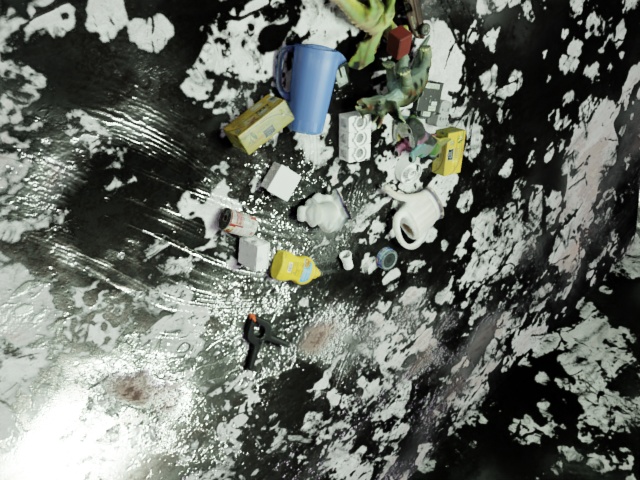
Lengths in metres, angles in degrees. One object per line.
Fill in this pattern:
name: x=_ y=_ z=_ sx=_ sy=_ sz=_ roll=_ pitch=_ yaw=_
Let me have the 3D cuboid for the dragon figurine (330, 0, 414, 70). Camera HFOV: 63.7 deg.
dragon figurine: x=0.138 y=-0.615 z=1.505 sx=0.414 sy=0.237 sz=0.124 roll=-22 pitch=42 yaw=-38

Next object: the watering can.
watering can: x=0.350 y=-0.118 z=1.914 sx=0.227 sy=0.340 sz=0.105 roll=-40 pitch=40 yaw=-18

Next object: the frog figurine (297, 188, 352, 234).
frog figurine: x=0.005 y=-0.084 z=1.660 sx=0.160 sy=0.137 sz=0.123 roll=-21 pitch=6 yaw=-8
